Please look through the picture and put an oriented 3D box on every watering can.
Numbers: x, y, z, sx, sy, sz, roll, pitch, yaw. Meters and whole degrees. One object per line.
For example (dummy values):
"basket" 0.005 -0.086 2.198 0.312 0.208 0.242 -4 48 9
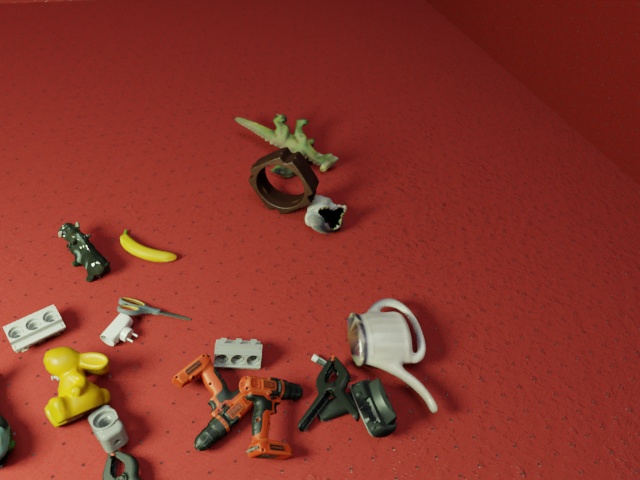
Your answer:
"watering can" 0.194 0.310 1.428 0.224 0.101 0.356 0 48 -12

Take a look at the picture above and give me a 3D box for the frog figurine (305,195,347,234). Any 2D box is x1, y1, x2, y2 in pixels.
"frog figurine" 0.005 -0.089 1.766 0.139 0.121 0.160 -28 24 -23

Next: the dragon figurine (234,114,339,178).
"dragon figurine" -0.133 -0.345 1.949 0.410 0.119 0.248 7 55 -6
